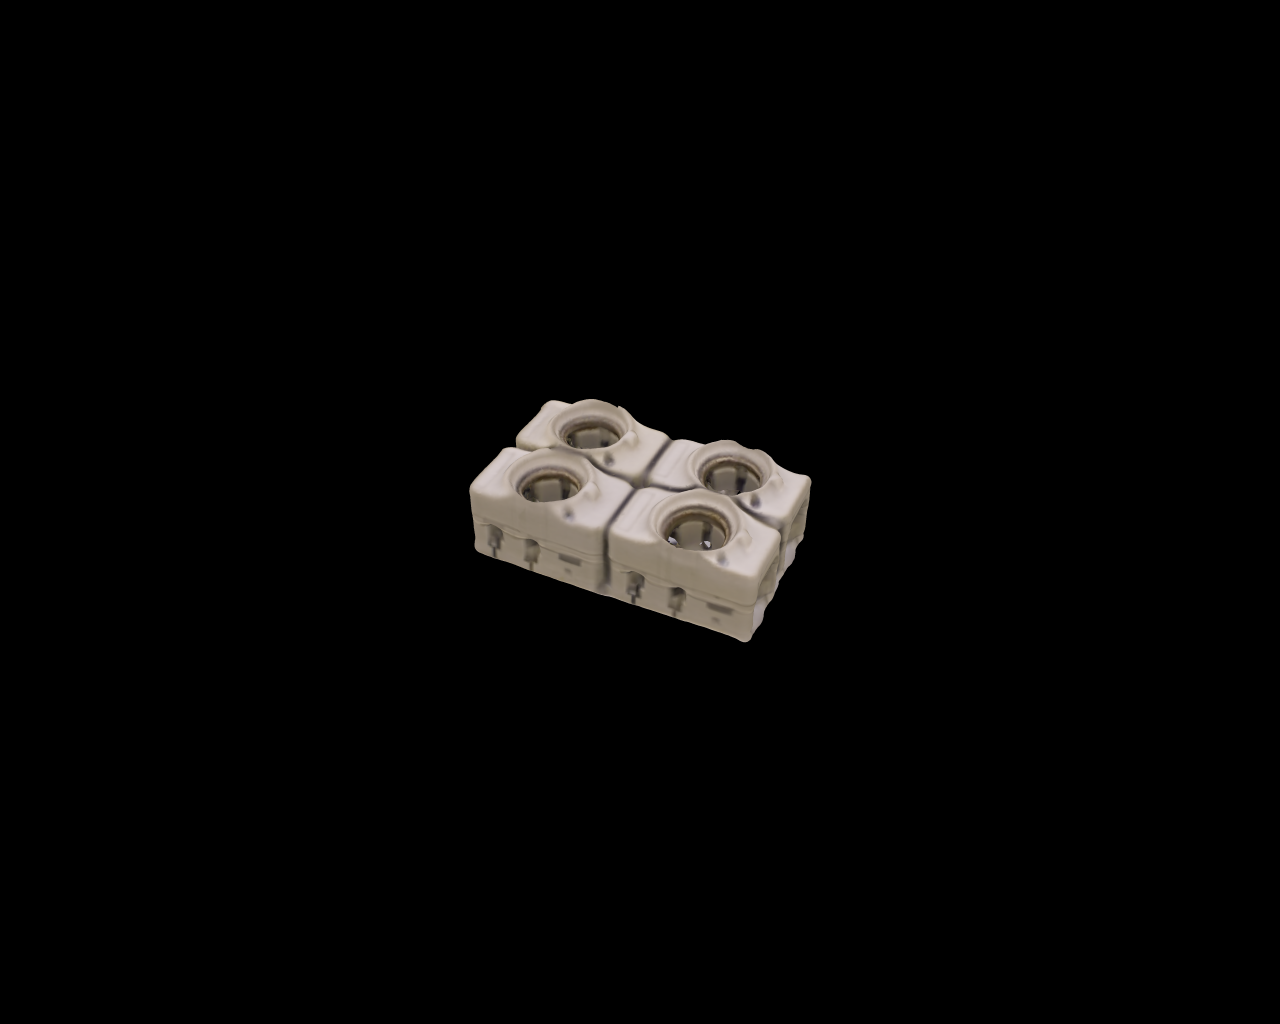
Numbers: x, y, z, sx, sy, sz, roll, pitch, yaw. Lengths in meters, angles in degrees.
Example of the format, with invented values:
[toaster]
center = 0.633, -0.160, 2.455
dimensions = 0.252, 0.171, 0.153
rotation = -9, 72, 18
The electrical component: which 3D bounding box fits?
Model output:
[electrical component]
center = 0.001, -0.003, 0.650
dimensions = 0.186, 0.060, 0.106
rotation = 18, 44, 19
